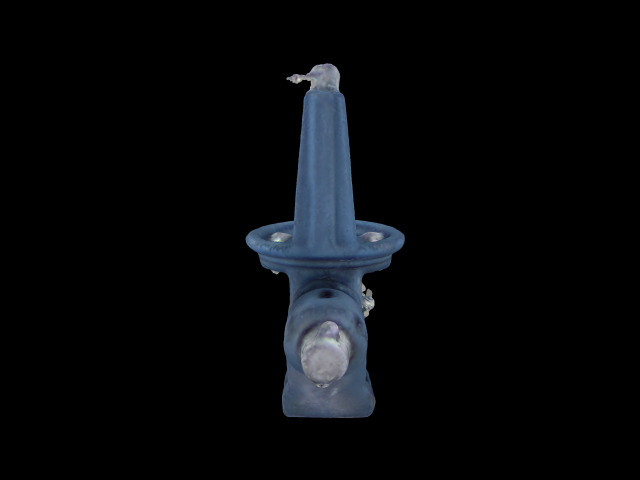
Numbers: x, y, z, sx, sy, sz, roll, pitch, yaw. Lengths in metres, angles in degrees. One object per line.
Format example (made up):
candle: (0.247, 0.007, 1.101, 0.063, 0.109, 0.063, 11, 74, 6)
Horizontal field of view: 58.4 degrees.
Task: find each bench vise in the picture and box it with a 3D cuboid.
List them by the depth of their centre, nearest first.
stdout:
bench vise: (0.015, 0.000, 0.403, 0.122, 0.220, 0.207, -9, 29, -15)
